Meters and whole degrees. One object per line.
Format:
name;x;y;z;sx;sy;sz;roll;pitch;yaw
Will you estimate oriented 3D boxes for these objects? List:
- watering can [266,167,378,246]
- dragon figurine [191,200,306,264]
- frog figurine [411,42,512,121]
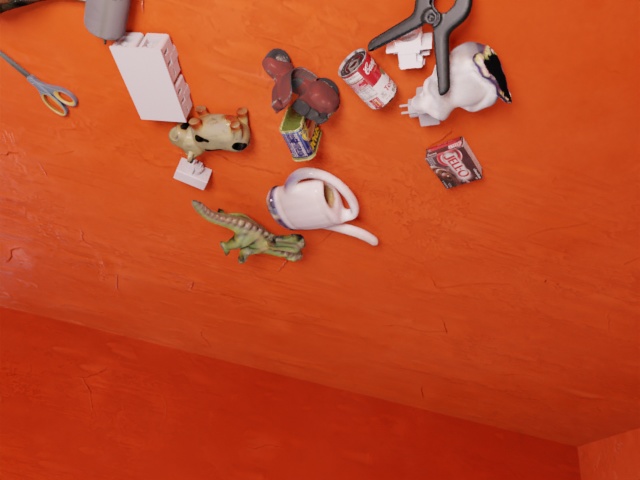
watering can;0.004;-0.067;1.333;0.223;0.106;0.341;-7;-36;27
dragon figurine;-0.156;-0.017;1.404;0.242;0.124;0.404;1;-18;17
frog figurine;0.250;-0.281;0.944;0.158;0.125;0.136;-17;-27;42
